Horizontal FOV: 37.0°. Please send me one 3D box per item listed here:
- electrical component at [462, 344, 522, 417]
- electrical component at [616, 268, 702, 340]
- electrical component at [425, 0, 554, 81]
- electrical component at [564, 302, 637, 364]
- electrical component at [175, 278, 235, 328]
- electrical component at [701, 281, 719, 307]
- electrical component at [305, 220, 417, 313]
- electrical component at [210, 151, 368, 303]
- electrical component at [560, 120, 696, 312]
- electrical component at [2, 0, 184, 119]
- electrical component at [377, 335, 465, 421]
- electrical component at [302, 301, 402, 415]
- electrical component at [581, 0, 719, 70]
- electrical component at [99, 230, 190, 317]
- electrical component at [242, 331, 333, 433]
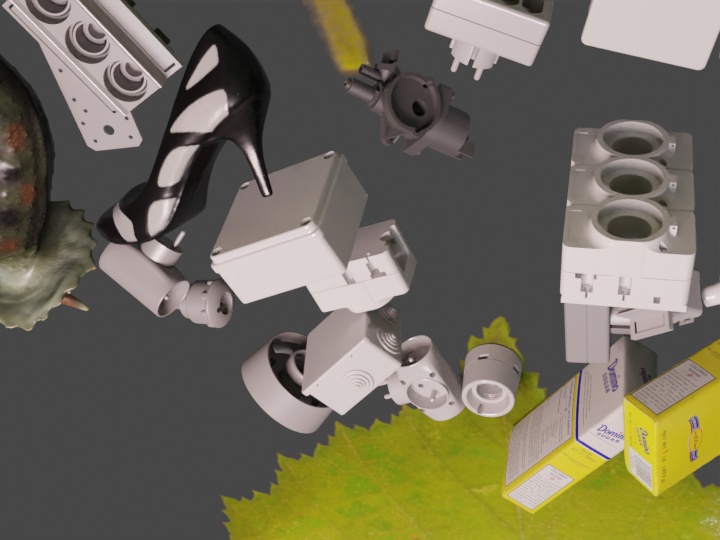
[{"bbox_3d":[0.124,0.106,1.023,0.055,0.047,0.055,8,131,9],"label":"electrical component"},{"bbox_3d":[0.250,0.017,0.896,0.064,0.081,0.042,12,159,-30],"label":"electrical component"},{"bbox_3d":[0.090,-0.174,0.794,0.083,0.047,0.075,19,132,-1],"label":"electrical component"},{"bbox_3d":[0.218,0.037,0.938,0.076,0.047,0.083,1,130,15],"label":"electrical component"},{"bbox_3d":[-0.156,0.030,1.040,0.062,0.048,0.048,3,131,24],"label":"electrical component"},{"bbox_3d":[0.317,0.015,0.895,0.062,0.043,0.043,-17,123,29],"label":"electrical component"},{"bbox_3d":[0.000,0.000,0.965,0.089,0.050,0.055,-14,124,25],"label":"electrical component"},{"bbox_3d":[-0.058,-0.036,0.912,0.109,0.108,0.056,-17,126,27],"label":"electrical component"},{"bbox_3d":[0.201,-0.045,0.804,0.089,0.150,0.061,4,132,12],"label":"electrical component"},{"bbox_3d":[-0.206,-0.191,0.848,0.079,0.063,0.121,-31,116,26],"label":"electrical component"},{"bbox_3d":[0.053,0.109,1.048,0.079,0.044,0.077,-17,123,28],"label":"electrical component"},{"bbox_3d":[-0.005,0.074,0.997,0.048,0.099,0.100,36,118,-21],"label":"electrical component"},{"bbox_3d":[0.208,-0.196,0.742,0.100,0.048,0.099,14,132,4],"label":"electrical component"},{"bbox_3d":[-0.193,-0.010,1.009,0.077,0.043,0.079,37,99,16],"label":"electrical component"},{"bbox_3d":[-0.066,0.110,1.049,0.099,0.099,0.064,34,124,-14],"label":"electrical component"}]
